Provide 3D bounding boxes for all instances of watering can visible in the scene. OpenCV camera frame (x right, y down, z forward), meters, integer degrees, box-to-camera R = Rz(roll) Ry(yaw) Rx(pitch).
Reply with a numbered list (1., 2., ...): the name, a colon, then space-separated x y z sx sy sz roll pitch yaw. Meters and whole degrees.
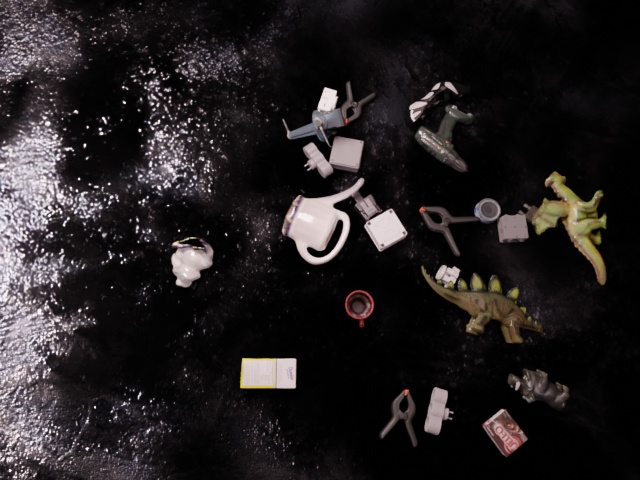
1. watering can: 0.005 -0.090 1.782 0.225 0.103 0.351 22 76 6

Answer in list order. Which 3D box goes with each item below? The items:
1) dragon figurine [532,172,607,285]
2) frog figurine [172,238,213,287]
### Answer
1. dragon figurine: 0.864 -0.052 1.799 0.243 0.120 0.416 2 73 8
2. frog figurine: -0.433 0.078 1.745 0.137 0.125 0.157 2 111 -9
